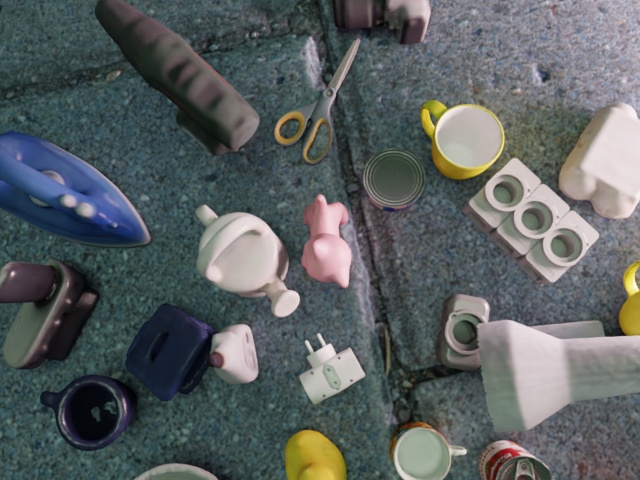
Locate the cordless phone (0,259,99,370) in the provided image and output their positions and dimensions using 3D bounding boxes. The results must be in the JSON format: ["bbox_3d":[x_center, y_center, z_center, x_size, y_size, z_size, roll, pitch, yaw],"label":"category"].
[{"bbox_3d":[-0.379,0.091,0.727,0.094,0.185,0.148,22,83,7],"label":"cordless phone"}]

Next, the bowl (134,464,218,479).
[{"bbox_3d":[-0.176,0.364,0.728,0.167,0.075,0.167,-1,81,4],"label":"bowl"}]

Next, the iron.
[{"bbox_3d":[-0.360,-0.066,0.772,0.258,0.141,0.119,26,84,7],"label":"iron"}]

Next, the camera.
[{"bbox_3d":[0.084,-0.360,0.810,0.136,0.101,0.143,-5,81,3],"label":"camera"}]

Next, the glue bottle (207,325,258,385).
[{"bbox_3d":[-0.112,0.144,0.708,0.037,0.173,0.078,-11,81,2],"label":"glue bottle"}]

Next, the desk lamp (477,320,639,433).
[{"bbox_3d":[0.270,0.145,0.664,0.203,0.213,0.118,-8,81,3],"label":"desk lamp"}]

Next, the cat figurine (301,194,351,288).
[{"bbox_3d":[0.007,0.003,0.750,0.067,0.118,0.128,-6,81,3],"label":"cat figurine"}]

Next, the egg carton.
[{"bbox_3d":[0.393,-0.107,0.768,0.107,0.069,0.150,31,84,8],"label":"egg carton"}]

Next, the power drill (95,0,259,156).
[{"bbox_3d":[-0.170,-0.193,0.745,0.229,0.208,0.076,40,86,9],"label":"power drill"}]

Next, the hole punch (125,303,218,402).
[{"bbox_3d":[-0.200,0.147,0.755,0.101,0.091,0.109,29,84,8],"label":"hole punch"}]

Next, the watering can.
[{"bbox_3d":[-0.093,0.021,0.715,0.172,0.194,0.101,24,84,7],"label":"watering can"}]

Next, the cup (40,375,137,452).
[{"bbox_3d":[-0.292,0.217,0.748,0.117,0.095,0.092,13,82,6],"label":"cup"}]

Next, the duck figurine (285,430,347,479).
[{"bbox_3d":[-0.008,0.296,0.723,0.077,0.086,0.104,-29,81,-1],"label":"duck figurine"}]
